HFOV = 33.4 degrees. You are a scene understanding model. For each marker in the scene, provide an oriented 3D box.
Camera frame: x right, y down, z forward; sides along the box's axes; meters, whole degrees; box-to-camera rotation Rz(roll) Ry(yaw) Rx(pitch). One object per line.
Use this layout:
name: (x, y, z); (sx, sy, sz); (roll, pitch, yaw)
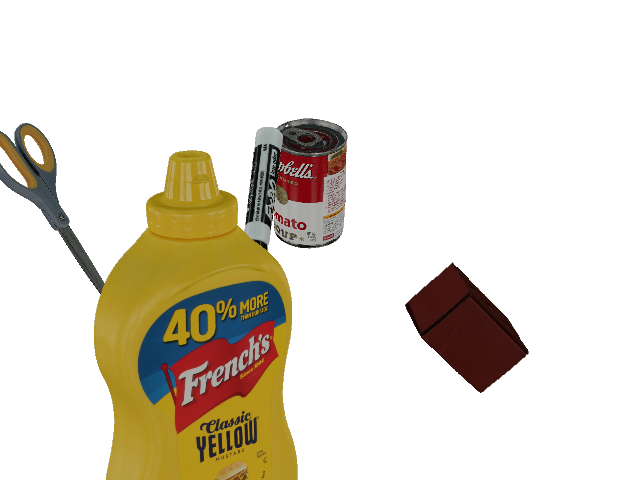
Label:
marker: (-0.040, -0.023, 0.712); (0.020, 0.121, 0.020); (3, -33, 2)

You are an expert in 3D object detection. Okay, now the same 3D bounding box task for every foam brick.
foam brick: (0.113, 0.068, 0.825); (0.078, 0.051, 0.053); (43, 11, -25)

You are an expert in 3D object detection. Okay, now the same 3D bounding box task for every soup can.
soup can: (-0.011, -0.053, 0.989); (0.068, 0.102, 0.068); (1, 33, -1)

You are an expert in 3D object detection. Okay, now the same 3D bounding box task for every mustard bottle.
mustard bottle: (-0.057, 0.053, 0.499); (0.096, 0.192, 0.058); (-13, 21, -34)

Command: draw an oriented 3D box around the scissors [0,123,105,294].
scissors: (-0.263, -0.038, 1.078); (0.016, 0.201, 0.096); (-25, 27, 26)
